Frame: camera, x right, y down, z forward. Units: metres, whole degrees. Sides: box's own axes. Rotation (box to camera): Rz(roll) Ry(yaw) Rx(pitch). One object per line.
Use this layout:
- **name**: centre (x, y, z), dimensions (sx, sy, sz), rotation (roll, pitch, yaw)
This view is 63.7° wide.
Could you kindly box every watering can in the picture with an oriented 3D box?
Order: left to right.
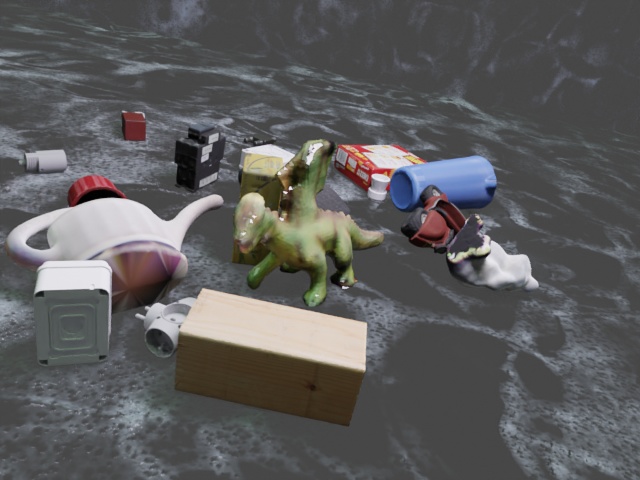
- **watering can**: centre (-0.267, -0.003, 0.774), dimensions (0.350, 0.102, 0.228), rotation (-12, 37, -35)

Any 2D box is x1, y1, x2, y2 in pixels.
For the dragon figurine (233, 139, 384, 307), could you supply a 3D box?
- **dragon figurine**: centre (0.003, -0.042, 0.830), dimensions (0.123, 0.238, 0.415), rotation (21, 29, 30)

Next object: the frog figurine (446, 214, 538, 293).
- **frog figurine**: centre (0.314, 0.051, 0.949), dimensions (0.158, 0.122, 0.139), rotation (42, 7, -21)
